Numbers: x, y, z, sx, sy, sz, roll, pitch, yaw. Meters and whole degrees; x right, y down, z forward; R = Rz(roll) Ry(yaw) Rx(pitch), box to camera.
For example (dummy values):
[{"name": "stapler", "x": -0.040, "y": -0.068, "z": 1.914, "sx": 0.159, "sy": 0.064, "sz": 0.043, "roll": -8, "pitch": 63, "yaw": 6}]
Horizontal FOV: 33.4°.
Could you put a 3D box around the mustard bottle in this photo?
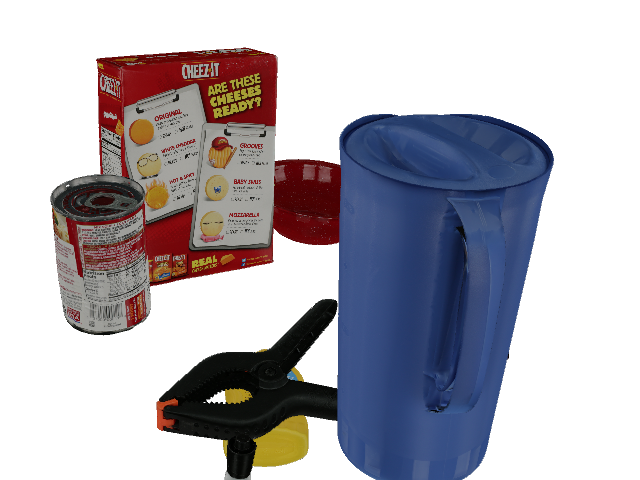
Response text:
[{"name": "mustard bottle", "x": -0.066, "y": 0.187, "z": 1.265, "sx": 0.096, "sy": 0.058, "sz": 0.191, "roll": -3, "pitch": 27, "yaw": -2}]

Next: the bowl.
[{"name": "bowl", "x": -0.008, "y": -0.039, "z": 1.244, "sx": 0.162, "sy": 0.055, "sz": 0.162, "roll": 7, "pitch": 27, "yaw": -4}]

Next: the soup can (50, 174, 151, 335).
[{"name": "soup can", "x": -0.162, "y": 0.011, "z": 0.796, "sx": 0.068, "sy": 0.102, "sz": 0.068, "roll": 1, "pitch": 30, "yaw": -1}]

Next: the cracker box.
[{"name": "cracker box", "x": -0.128, "y": -0.073, "z": 1.035, "sx": 0.163, "sy": 0.214, "sz": 0.072, "roll": -11, "pitch": 22, "yaw": -32}]

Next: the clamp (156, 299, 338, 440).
[{"name": "clamp", "x": -0.035, "y": 0.129, "z": 0.912, "sx": 0.209, "sy": 0.036, "sz": 0.165, "roll": -17, "pitch": 41, "yaw": -27}]

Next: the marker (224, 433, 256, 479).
[{"name": "marker", "x": -0.057, "y": 0.176, "z": 0.702, "sx": 0.020, "sy": 0.121, "sz": 0.020, "roll": 6, "pitch": 31, "yaw": -4}]

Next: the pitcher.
[{"name": "pitcher", "x": 0.073, "y": 0.047, "z": 0.706, "sx": 0.145, "sy": 0.243, "sz": 0.149, "roll": 20, "pitch": 31, "yaw": 29}]
